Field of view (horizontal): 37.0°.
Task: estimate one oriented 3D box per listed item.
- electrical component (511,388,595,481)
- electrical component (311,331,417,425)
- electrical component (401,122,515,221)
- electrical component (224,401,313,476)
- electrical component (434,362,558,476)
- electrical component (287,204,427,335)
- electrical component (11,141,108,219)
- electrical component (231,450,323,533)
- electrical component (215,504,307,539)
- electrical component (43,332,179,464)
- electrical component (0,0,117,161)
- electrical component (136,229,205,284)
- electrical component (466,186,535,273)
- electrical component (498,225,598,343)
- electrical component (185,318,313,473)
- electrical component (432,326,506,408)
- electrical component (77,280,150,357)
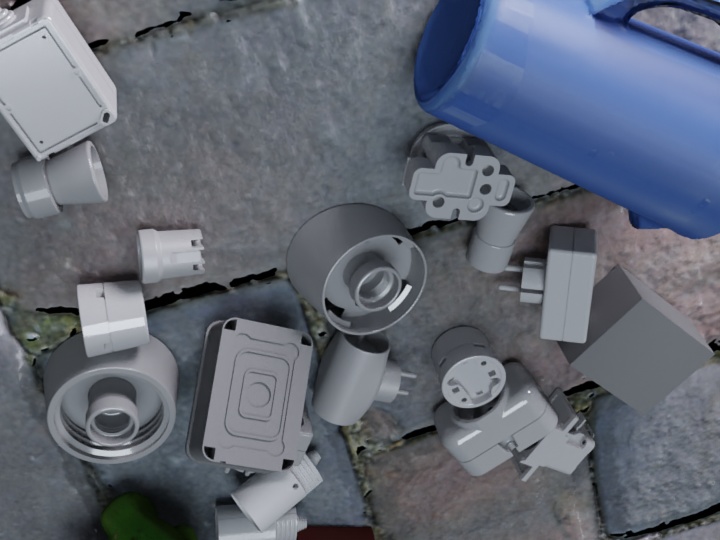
[{"bbox_3d":[0.176,0.154,0.985,0.064,0.042,0.081,24,115,-27],"label":"electrical component"},{"bbox_3d":[0.008,0.090,0.902,0.079,0.044,0.077,12,119,-20],"label":"electrical component"},{"bbox_3d":[0.068,-0.075,0.800,0.078,0.057,0.058,3,122,-15],"label":"electrical component"},{"bbox_3d":[-0.094,0.146,0.913,0.083,0.047,0.075,12,120,-21],"label":"electrical component"},{"bbox_3d":[0.116,0.128,0.946,0.095,0.053,0.059,-34,124,9],"label":"electrical component"},{"bbox_3d":[0.000,0.000,0.844,0.099,0.064,0.099,-14,126,-21],"label":"electrical component"},{"bbox_3d":[-0.209,-0.062,0.751,0.055,0.045,0.045,-14,125,-3],"label":"electrical component"},{"bbox_3d":[-0.068,0.187,0.943,0.081,0.043,0.043,-38,126,-16],"label":"electrical component"},{"bbox_3d":[-0.089,0.232,0.973,0.081,0.043,0.043,-2,123,-12],"label":"electrical component"},{"bbox_3d":[-0.197,0.105,0.854,0.108,0.060,0.108,-6,124,-9],"label":"electrical component"},{"bbox_3d":[-0.208,-0.132,0.695,0.062,0.061,0.096,-27,125,5],"label":"electrical component"},{"bbox_3d":[-0.142,-0.012,0.803,0.046,0.040,0.040,-6,124,-15],"label":"electrical component"},{"bbox_3d":[0.108,-0.030,0.849,0.044,0.044,0.065,3,127,-15],"label":"electrical component"},{"bbox_3d":[0.152,0.010,0.880,0.076,0.047,0.083,6,119,10],"label":"electrical component"},{"bbox_3d":[-0.088,0.099,0.844,0.078,0.057,0.113,13,76,-21],"label":"electrical component"},{"bbox_3d":[0.091,0.081,0.913,0.055,0.047,0.055,-6,124,-9],"label":"electrical component"},{"bbox_3d":[-0.187,0.035,0.815,0.047,0.055,0.055,-9,124,-12],"label":"electrical component"}]
